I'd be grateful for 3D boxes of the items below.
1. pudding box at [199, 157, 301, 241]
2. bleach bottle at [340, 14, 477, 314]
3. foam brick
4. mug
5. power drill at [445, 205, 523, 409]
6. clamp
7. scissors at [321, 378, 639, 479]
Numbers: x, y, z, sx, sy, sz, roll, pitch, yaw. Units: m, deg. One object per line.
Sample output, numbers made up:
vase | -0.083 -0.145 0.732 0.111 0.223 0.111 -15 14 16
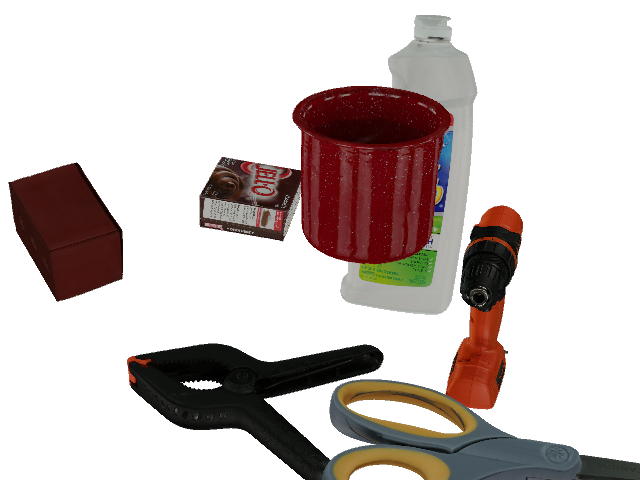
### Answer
pudding box | -0.069 -0.044 1.089 0.090 0.039 0.113 9 28 3
bleach bottle | 0.077 -0.066 0.917 0.103 0.251 0.068 8 18 13
foam brick | -0.177 -0.006 0.747 0.051 0.053 0.078 -21 51 -26
mug | 0.037 -0.043 0.653 0.093 0.081 0.117 22 35 32
power drill | 0.169 0.076 1.097 0.057 0.188 0.184 12 27 14
clamp | -0.056 0.120 0.880 0.210 0.036 0.164 12 32 19
scissors | 0.089 0.106 0.459 0.202 0.016 0.096 15 33 24
